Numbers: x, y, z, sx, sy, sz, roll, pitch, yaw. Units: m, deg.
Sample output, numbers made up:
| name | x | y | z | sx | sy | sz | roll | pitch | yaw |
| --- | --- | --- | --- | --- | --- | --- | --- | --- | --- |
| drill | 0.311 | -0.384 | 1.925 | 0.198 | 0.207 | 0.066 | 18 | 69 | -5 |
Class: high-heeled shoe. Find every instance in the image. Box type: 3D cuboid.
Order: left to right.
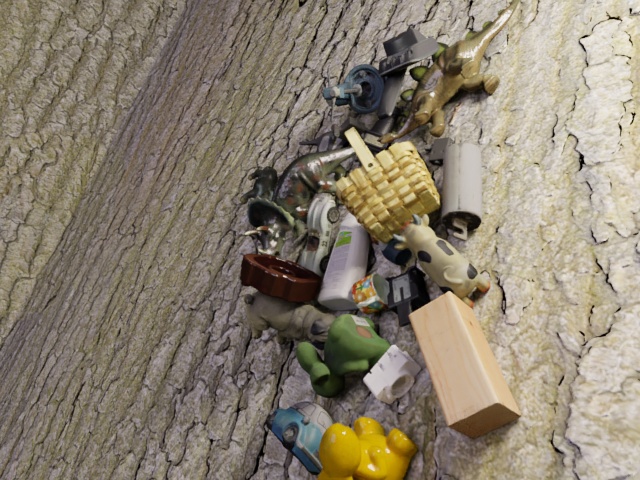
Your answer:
| name | x | y | z | sx | sy | sz | roll | pitch | yaw |
| --- | --- | --- | --- | --- | --- | --- | --- | --- | --- |
| high-heeled shoe | 0.000 | -0.170 | 1.430 | 0.145 | 0.086 | 0.248 | 4 | 82 | 14 |

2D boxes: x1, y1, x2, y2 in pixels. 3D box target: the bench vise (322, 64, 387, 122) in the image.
| name | x | y | z | sx | sy | sz | roll | pitch | yaw |
| --- | --- | --- | --- | --- | --- | --- | --- | --- | --- |
| bench vise | 0.077 | -0.376 | 1.358 | 0.224 | 0.240 | 0.128 | 10 | 112 | 33 |

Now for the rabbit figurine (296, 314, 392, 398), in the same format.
| name | x | y | z | sx | sy | sz | roll | pitch | yaw |
| --- | --- | --- | --- | --- | --- | --- | --- | --- | --- |
| rabbit figurine | 0.036 | 0.239 | 1.030 | 0.121 | 0.159 | 0.170 | 45 | 113 | 41 |

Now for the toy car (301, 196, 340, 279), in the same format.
| name | x | y | z | sx | sy | sz | roll | pitch | yaw |
| --- | --- | --- | --- | --- | --- | --- | --- | --- | --- |
| toy car | -0.003 | -0.004 | 1.257 | 0.074 | 0.056 | 0.201 | 13 | 96 | 56 |

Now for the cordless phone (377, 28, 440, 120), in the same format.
| name | x | y | z | sx | sy | sz | roll | pitch | yaw |
| --- | --- | --- | --- | --- | --- | --- | --- | --- | --- |
| cordless phone | 0.188 | -0.374 | 1.238 | 0.147 | 0.088 | 0.184 | 0 | 71 | 59 |

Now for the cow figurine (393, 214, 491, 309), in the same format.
| name | x | y | z | sx | sy | sz | roll | pitch | yaw |
| --- | --- | --- | --- | --- | --- | --- | --- | --- | --- |
| cow figurine | 0.214 | 0.031 | 0.996 | 0.085 | 0.127 | 0.195 | -44 | 42 | 8 |

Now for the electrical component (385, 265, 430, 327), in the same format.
| name | x | y | z | sx | sy | sz | roll | pitch | yaw |
| --- | --- | --- | --- | --- | --- | --- | --- | --- | --- |
| electrical component | 0.172 | 0.115 | 1.039 | 0.075 | 0.047 | 0.119 | -30 | 45 | 28 |

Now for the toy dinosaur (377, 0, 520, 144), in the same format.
| name | x | y | z | sx | sy | sz | roll | pitch | yaw |
| --- | --- | --- | --- | --- | --- | --- | --- | --- | --- |
| toy dinosaur | 0.307 | -0.387 | 1.226 | 0.471 | 0.105 | 0.199 | -41 | 37 | 10 |

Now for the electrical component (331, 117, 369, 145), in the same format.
| name | x | y | z | sx | sy | sz | roll | pitch | yaw |
| --- | --- | --- | --- | --- | --- | --- | --- | --- | --- |
| electrical component | 0.078 | -0.269 | 1.378 | 0.078 | 0.102 | 0.045 | -32 | 47 | 40 |

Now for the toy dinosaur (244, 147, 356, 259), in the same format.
| name | x | y | z | sx | sy | sz | roll | pitch | yaw |
| --- | --- | --- | --- | --- | --- | --- | --- | --- | --- |
| toy dinosaur | -0.041 | -0.128 | 1.320 | 0.131 | 0.192 | 0.404 | 29 | 86 | 49 |

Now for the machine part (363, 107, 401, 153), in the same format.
| name | x | y | z | sx | sy | sz | roll | pitch | yaw |
| --- | --- | --- | --- | --- | --- | --- | --- | --- | --- |
| machine part | 0.157 | -0.276 | 1.332 | 0.084 | 0.039 | 0.139 | 19 | 71 | 24 |

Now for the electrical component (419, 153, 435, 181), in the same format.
| name | x | y | z | sx | sy | sz | roll | pitch | yaw |
| --- | --- | --- | --- | --- | --- | --- | --- | --- | --- |
| electrical component | 0.182 | -0.154 | 1.218 | 0.115 | 0.058 | 0.134 | -37 | 42 | 18 |

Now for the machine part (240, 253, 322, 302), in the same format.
| name | x | y | z | sx | sy | sz | roll | pitch | yaw |
| --- | --- | --- | --- | --- | --- | --- | --- | --- | --- |
| machine part | -0.087 | 0.083 | 1.172 | 0.180 | 0.179 | 0.056 | 29 | 104 | 51 |

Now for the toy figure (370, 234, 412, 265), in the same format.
| name | x | y | z | sx | sy | sz | roll | pitch | yaw |
| --- | --- | --- | --- | --- | --- | --- | --- | --- | --- |
| toy figure | 0.144 | -0.007 | 1.150 | 0.064 | 0.057 | 0.155 | -37 | 40 | 4 |

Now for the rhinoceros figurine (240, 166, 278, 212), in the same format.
| name | x | y | z | sx | sy | sz | roll | pitch | yaw |
| --- | --- | --- | --- | --- | --- | --- | --- | --- | --- |
| rhinoceros figurine | -0.163 | -0.122 | 1.541 | 0.112 | 0.073 | 0.190 | -12 | 53 | 27 |

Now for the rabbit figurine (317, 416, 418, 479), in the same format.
| name | x | y | z | sx | sy | sz | roll | pitch | yaw |
| --- | --- | --- | --- | --- | --- | --- | --- | --- | --- |
| rabbit figurine | 0.053 | 0.361 | 0.886 | 0.122 | 0.173 | 0.162 | 21 | 75 | 47 |

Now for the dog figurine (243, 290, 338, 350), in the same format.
| name | x | y | z | sx | sy | sz | roll | pitch | yaw |
| --- | --- | --- | --- | --- | --- | --- | --- | --- | --- |
| dog figurine | -0.058 | 0.163 | 1.149 | 0.191 | 0.172 | 0.121 | -6 | 68 | 51 |

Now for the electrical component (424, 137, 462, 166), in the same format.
| name | x | y | z | sx | sy | sz | roll | pitch | yaw |
| --- | --- | --- | --- | --- | --- | --- | --- | --- | --- |
| electrical component | 0.267 | -0.194 | 1.187 | 0.094 | 0.021 | 0.063 | 3 | 66 | 46 |

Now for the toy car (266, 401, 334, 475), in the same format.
| name | x | y | z | sx | sy | sz | roll | pitch | yaw |
| --- | --- | --- | --- | --- | --- | --- | --- | --- | --- |
| toy car | -0.026 | 0.365 | 1.032 | 0.103 | 0.109 | 0.162 | -40 | 23 | -18 |

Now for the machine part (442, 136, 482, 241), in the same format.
| name | x | y | z | sx | sy | sz | roll | pitch | yaw |
| --- | --- | --- | --- | --- | --- | --- | --- | --- | --- |
| machine part | 0.282 | -0.106 | 1.065 | 0.079 | 0.079 | 0.243 | -18 | 52 | 37 |
